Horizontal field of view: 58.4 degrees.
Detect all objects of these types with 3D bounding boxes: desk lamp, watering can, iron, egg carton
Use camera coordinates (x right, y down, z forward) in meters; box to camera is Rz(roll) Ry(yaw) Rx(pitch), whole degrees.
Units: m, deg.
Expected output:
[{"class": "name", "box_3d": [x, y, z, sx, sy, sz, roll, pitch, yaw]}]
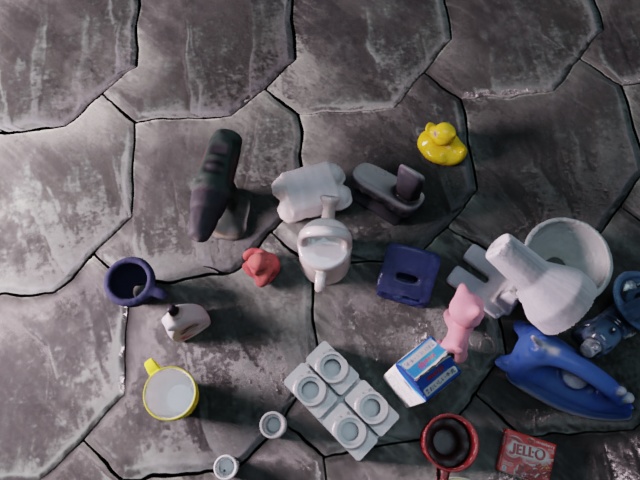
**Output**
[{"class": "desk lamp", "box_3d": [0.346, 0.075, 1.004, 0.203, 0.213, 0.118, 36, 75, 11]}, {"class": "watering can", "box_3d": [0.007, 0.004, 1.037, 0.101, 0.194, 0.173, -15, 72, -5]}, {"class": "iron", "box_3d": [0.447, 0.236, 0.990, 0.258, 0.141, 0.119, 29, 74, 9]}, {"class": "egg carton", "box_3d": [-0.017, -0.094, 1.135, 0.150, 0.069, 0.107, -16, 72, -5]}]

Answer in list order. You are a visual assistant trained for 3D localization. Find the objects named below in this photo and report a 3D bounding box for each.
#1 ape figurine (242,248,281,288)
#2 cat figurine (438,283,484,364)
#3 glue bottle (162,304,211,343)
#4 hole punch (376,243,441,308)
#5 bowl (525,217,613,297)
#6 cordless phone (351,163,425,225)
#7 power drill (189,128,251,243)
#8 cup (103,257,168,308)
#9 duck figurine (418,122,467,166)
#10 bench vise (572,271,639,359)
[{"class": "ape figurine", "box_3d": [-0.113, 0.047, 1.076, 0.076, 0.092, 0.078, -7, 72, -2]}, {"class": "cat figurine", "box_3d": [0.257, 0.149, 1.030, 0.067, 0.118, 0.128, 16, 72, 5]}, {"class": "glue bottle", "box_3d": [-0.242, 0.138, 1.002, 0.078, 0.173, 0.037, -34, 75, -10]}, {"class": "hole punch", "box_3d": [0.165, 0.068, 1.071, 0.108, 0.091, 0.101, 14, 72, 5]}, {"class": "bowl", "box_3d": [0.457, 0.046, 1.088, 0.167, 0.075, 0.167, 0, 72, 0]}, {"class": "cordless phone", "box_3d": [0.132, -0.115, 1.081, 0.147, 0.185, 0.094, 28, 74, 9]}, {"class": "power drill", "box_3d": [-0.183, -0.076, 1.055, 0.075, 0.208, 0.230, 6, 72, 2]}, {"class": "cup", "box_3d": [-0.327, 0.091, 1.059, 0.117, 0.095, 0.092, 19, 73, 6]}, {"class": "duck figurine", "box_3d": [0.253, -0.203, 1.163, 0.104, 0.086, 0.077, 30, 74, 9]}, {"class": "bench vise", "box_3d": [0.550, 0.133, 0.983, 0.121, 0.220, 0.207, 33, 75, 10]}]
